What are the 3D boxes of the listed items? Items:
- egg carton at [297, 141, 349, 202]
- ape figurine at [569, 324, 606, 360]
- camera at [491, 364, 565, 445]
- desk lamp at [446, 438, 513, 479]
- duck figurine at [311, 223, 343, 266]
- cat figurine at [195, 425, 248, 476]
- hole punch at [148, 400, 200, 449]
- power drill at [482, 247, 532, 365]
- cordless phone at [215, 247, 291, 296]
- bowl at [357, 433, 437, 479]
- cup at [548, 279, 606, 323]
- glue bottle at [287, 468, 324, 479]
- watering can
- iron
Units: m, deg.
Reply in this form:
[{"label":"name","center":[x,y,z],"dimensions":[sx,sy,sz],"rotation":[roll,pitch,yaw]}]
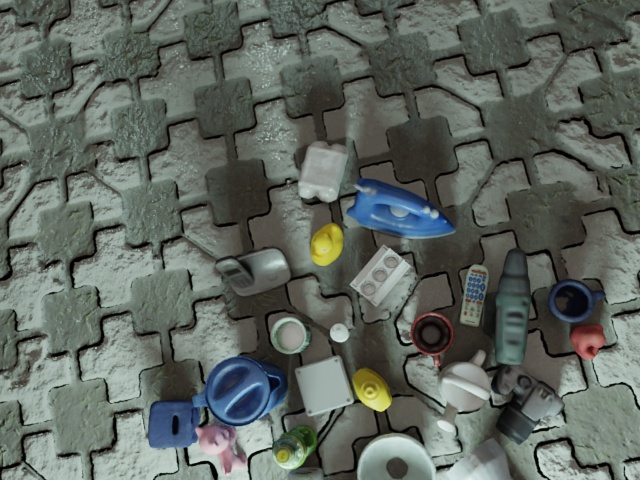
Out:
[{"label":"egg carton","center":[0.006,-0.167,1.391],"dimensions":[0.107,0.069,0.150],"rotation":[12,80,10]},{"label":"ape figurine","center":[0.578,0.212,1.220],"dimensions":[0.076,0.092,0.078],"rotation":[42,86,14]},{"label":"camera","center":[0.421,0.350,1.208],"dimensions":[0.143,0.101,0.137],"rotation":[36,85,13]},{"label":"desk lamp","center":[0.346,0.494,1.130],"dimensions":[0.118,0.214,0.203],"rotation":[-37,76,-1]},{"label":"duck figurine","center":[0.012,0.005,1.345],"dimensions":[0.077,0.086,0.105],"rotation":[25,83,12]},{"label":"cat figurine","center":[-0.222,0.461,1.265],"dimensions":[0.067,0.118,0.127],"rotation":[-28,76,2]},{"label":"hole punch","center":[-0.330,0.415,1.303],"dimensions":[0.101,0.091,0.109],"rotation":[-3,78,8]},{"label":"power drill","center":[0.391,0.144,1.200],"dimensions":[0.075,0.208,0.230],"rotation":[2,78,9]},{"label":"cordless phone","center":[-0.153,0.062,1.305],"dimensions":[0.147,0.185,0.094],"rotation":[-21,76,3]},{"label":"bowl","center":[0.164,0.497,1.226],"dimensions":[0.167,0.075,0.167],"rotation":[-2,78,8]},{"label":"cup","center":[0.546,0.132,1.240],"dimensions":[0.117,0.095,0.091],"rotation":[-14,76,5]},{"label":"glue bottle","center":[-0.039,0.511,1.200],"dimensions":[0.078,0.173,0.037],"rotation":[-7,77,7]},{"label":"watering can","center":[0.299,0.311,1.185],"dimensions":[0.100,0.194,0.173],"rotation":[6,79,9]},{"label":"iron","center":[0.191,-0.074,1.309],"dimensions":[0.258,0.141,0.119],"rotation":[17,81,11]}]
